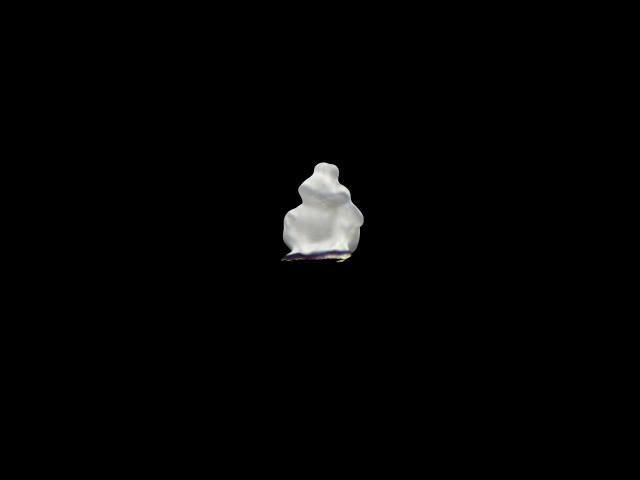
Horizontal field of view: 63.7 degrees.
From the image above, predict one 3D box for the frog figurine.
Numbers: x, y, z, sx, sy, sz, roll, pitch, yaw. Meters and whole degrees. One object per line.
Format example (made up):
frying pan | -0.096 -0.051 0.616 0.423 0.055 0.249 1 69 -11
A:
frog figurine | 0.003 -0.043 0.850 0.137 0.161 0.122 -7 -12 35
